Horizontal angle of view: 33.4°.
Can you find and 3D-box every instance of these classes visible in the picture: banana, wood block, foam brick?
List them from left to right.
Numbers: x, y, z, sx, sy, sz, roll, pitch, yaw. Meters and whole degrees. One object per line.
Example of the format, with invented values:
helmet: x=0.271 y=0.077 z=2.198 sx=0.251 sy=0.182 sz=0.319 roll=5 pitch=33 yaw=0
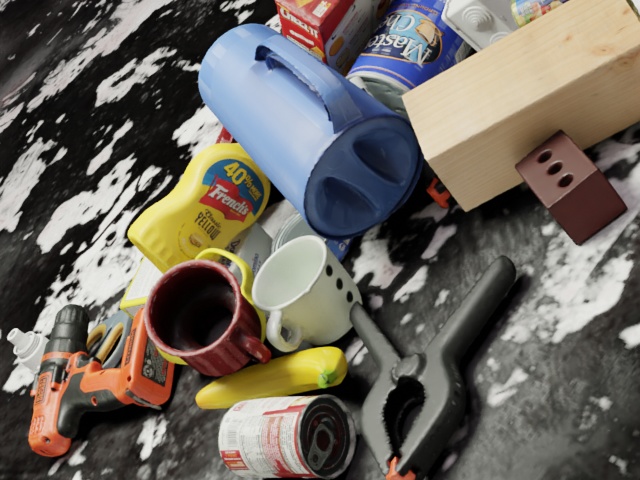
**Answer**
banana: x=-0.035 y=0.124 z=0.963 sx=0.198 sy=0.069 sz=0.037 roll=-21 pitch=79 yaw=48
wood block: x=0.189 y=-0.125 z=0.935 sx=0.206 sy=0.090 sz=0.090 roll=-29 pitch=48 yaw=16
foam brick: x=0.207 y=-0.044 z=0.888 sx=0.053 sy=0.051 sz=0.078 roll=-39 pitch=32 yaw=10

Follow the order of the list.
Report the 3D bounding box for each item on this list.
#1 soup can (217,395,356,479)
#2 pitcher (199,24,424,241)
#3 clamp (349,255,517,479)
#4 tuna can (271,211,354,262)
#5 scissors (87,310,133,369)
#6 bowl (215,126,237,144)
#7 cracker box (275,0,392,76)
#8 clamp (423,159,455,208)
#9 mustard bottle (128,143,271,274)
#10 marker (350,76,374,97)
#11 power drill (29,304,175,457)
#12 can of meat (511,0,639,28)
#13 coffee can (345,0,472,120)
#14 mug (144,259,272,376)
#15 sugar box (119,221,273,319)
soup can: x=-0.029 y=0.167 z=0.898 sx=0.102 sy=0.068 sz=0.068 roll=-12 pitch=44 yaw=42
pitcher: x=-0.021 y=-0.124 z=1.037 sx=0.243 sy=0.144 sz=0.149 roll=45 pitch=119 yaw=40
clamp: x=0.072 y=0.111 z=0.876 sx=0.165 sy=0.036 sz=0.209 roll=-16 pitch=42 yaw=39
tuna can: x=-0.007 y=0.001 z=1.100 sx=0.086 sy=0.033 sz=0.086 roll=-30 pitch=34 yaw=23
scissors: x=-0.234 y=0.080 z=1.287 sx=0.096 sy=0.016 sz=0.201 roll=-13 pitch=43 yaw=41
bowl: x=-0.103 y=-0.072 z=1.243 sx=0.162 sy=0.055 sz=0.162 roll=-158 pitch=90 yaw=-77
cracker box: x=0.034 y=-0.254 z=1.194 sx=0.072 sy=0.213 sz=0.164 roll=34 pitch=76 yaw=18
clamp: x=0.143 y=-0.110 z=1.053 sx=0.171 sy=0.039 sz=0.120 roll=-54 pitch=29 yaw=-14
mustard bottle: x=-0.108 y=-0.044 z=1.129 sx=0.191 sy=0.096 sz=0.058 roll=-50 pitch=32 yaw=-14
marker: x=0.064 y=-0.111 z=1.057 sx=0.020 sy=0.020 sz=0.121 roll=-37 pitch=70 yaw=12
power drill: x=-0.239 y=0.134 z=1.170 sx=0.188 sy=0.057 sz=0.184 roll=-23 pitch=51 yaw=34
can of meat: x=0.240 y=-0.211 z=1.001 sx=0.084 sy=0.102 sz=0.057 roll=-23 pitch=37 yaw=35
coffee can: x=0.096 y=-0.190 z=1.140 sx=0.103 sy=0.102 sz=0.140 roll=-1 pitch=51 yaw=49
mug: x=-0.093 y=0.080 z=0.971 sx=0.117 sy=0.081 sz=0.093 roll=24 pitch=75 yaw=25
sugar box: x=-0.138 y=0.040 z=1.196 sx=0.177 sy=0.048 sz=0.093 roll=-10 pitch=45 yaw=38
